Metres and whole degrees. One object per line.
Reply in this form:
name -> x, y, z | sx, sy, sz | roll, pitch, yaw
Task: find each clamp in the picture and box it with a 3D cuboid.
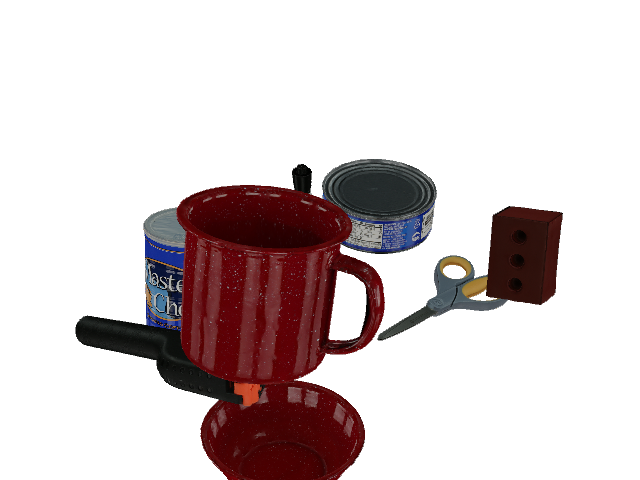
clamp -> -0.091, 0.087, 0.891 | 0.164, 0.036, 0.210 | -10, 16, -33

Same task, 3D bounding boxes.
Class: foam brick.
foam brick -> 0.183, 0.013, 0.958 | 0.053, 0.078, 0.051 | 8, 16, 25

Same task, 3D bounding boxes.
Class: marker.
marker -> -0.016, -0.022, 1.043 | 0.020, 0.121, 0.020 | -1, 37, 1

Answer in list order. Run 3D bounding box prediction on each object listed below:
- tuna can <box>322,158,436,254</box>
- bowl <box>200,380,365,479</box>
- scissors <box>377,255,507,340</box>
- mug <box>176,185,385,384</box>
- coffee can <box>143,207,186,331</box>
tuna can -> 0.043, -0.026, 0.804 | 0.086, 0.034, 0.086 | 2, 34, -1
bowl -> -0.037, 0.208, 1.059 | 0.162, 0.055, 0.162 | 1, 30, -1
scissors -> 0.120, 0.059, 1.163 | 0.201, 0.016, 0.096 | -10, 41, -31
mug -> -0.022, 0.027, 0.572 | 0.117, 0.081, 0.093 | 13, 23, 16
coffee can -> -0.145, 0.045, 1.194 | 0.103, 0.140, 0.103 | 2, 23, -1
